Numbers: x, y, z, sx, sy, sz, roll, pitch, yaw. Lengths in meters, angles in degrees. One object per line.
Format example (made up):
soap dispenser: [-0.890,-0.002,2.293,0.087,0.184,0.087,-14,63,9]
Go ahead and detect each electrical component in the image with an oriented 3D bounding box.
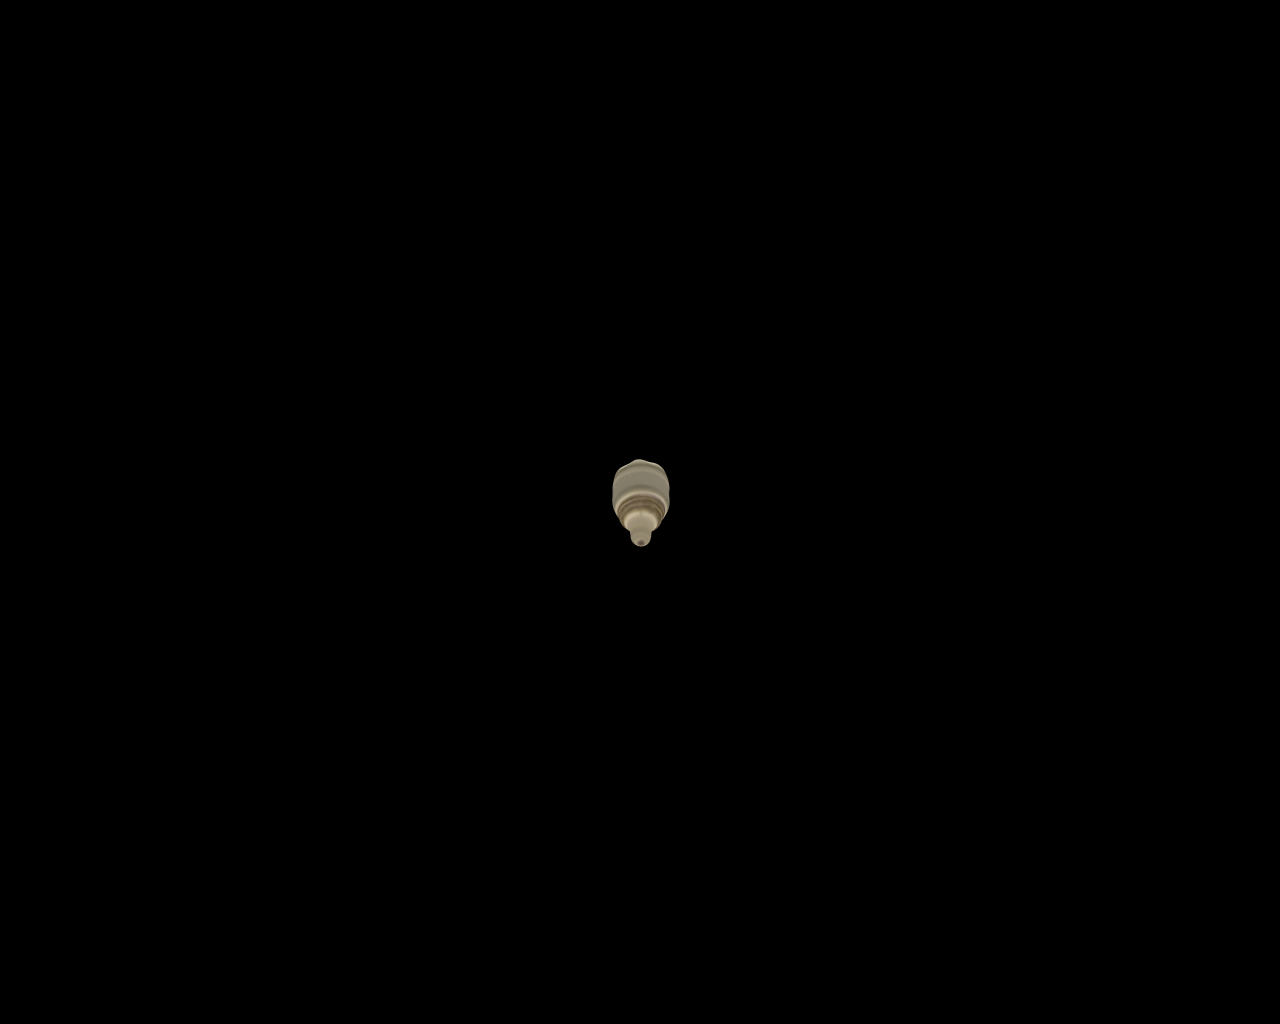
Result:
electrical component: [0.001,-0.003,0.650,0.035,0.035,0.061,0,44,0]
